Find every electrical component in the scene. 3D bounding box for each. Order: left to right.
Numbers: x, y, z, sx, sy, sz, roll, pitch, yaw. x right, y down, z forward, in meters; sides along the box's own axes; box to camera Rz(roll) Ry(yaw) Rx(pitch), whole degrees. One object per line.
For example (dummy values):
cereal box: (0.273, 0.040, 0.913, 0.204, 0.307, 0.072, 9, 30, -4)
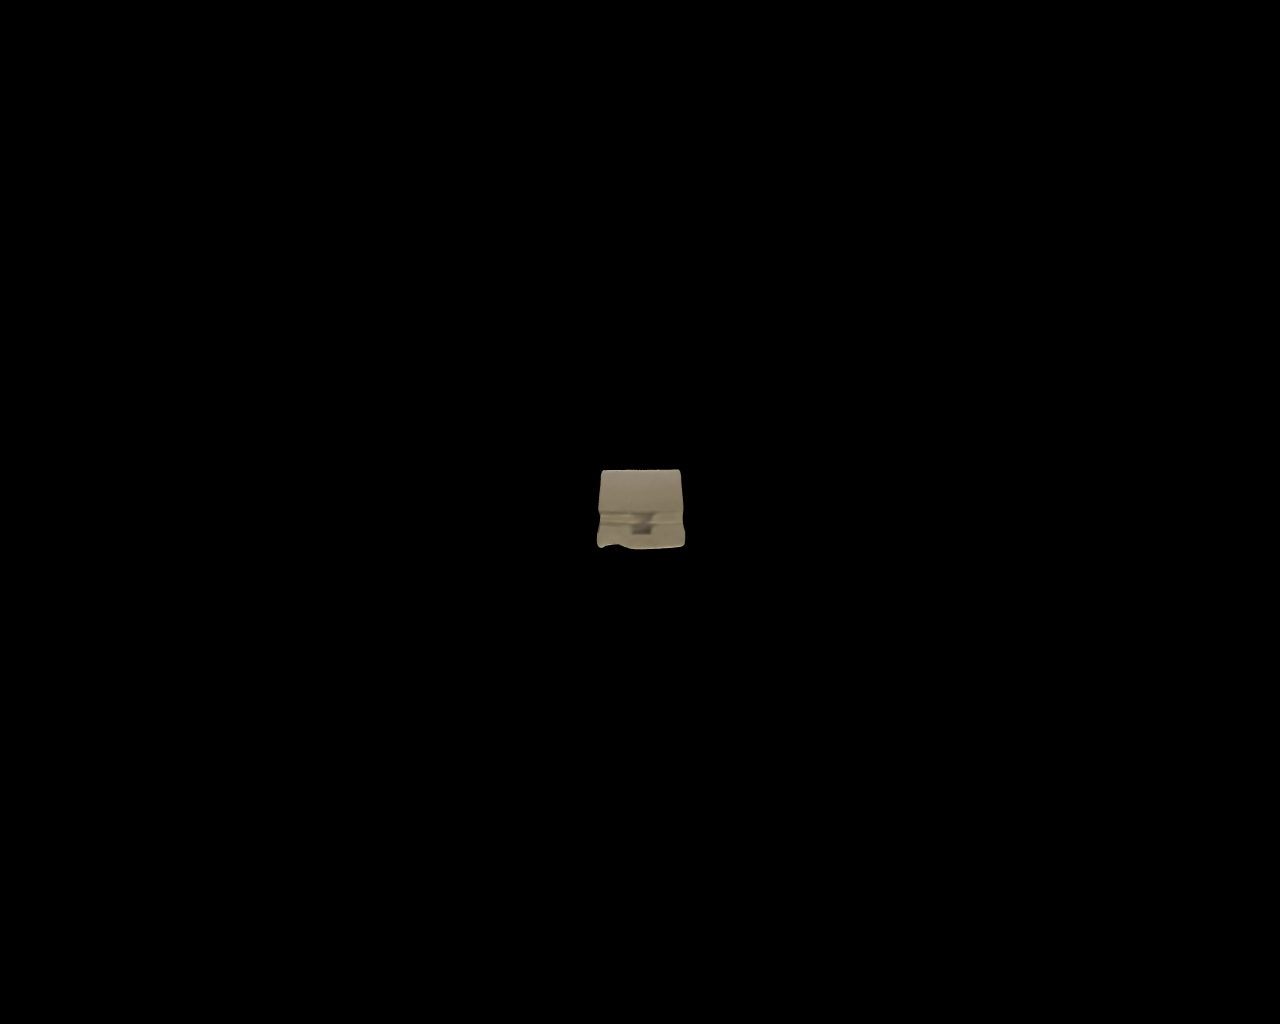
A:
electrical component: (0.001, -0.003, 0.650, 0.055, 0.047, 0.055, 0, 2, 0)
